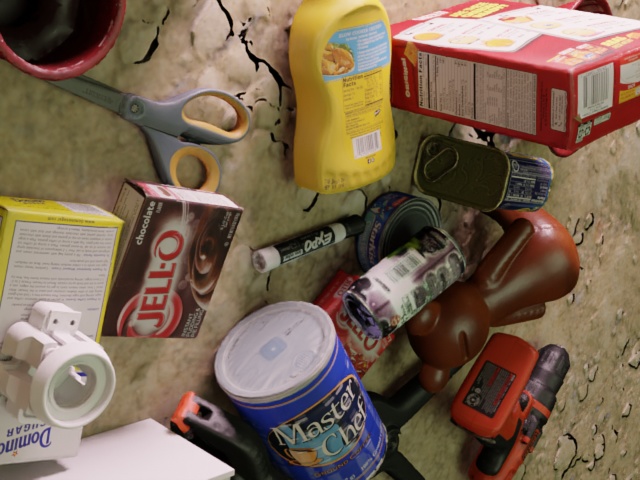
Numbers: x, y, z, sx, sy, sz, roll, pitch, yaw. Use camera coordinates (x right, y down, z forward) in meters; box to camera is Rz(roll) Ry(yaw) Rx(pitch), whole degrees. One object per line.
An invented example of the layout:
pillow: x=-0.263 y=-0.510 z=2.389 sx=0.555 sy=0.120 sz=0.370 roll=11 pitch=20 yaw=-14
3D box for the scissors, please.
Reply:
scissors: x=-0.131 y=-0.074 z=0.759 sx=0.201 sy=0.016 sz=0.096 roll=-2 pitch=105 yaw=-44

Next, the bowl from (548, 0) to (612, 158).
bowl: x=0.233 y=-0.165 z=1.051 sx=0.161 sy=0.055 sz=0.162 roll=-29 pitch=128 yaw=-46

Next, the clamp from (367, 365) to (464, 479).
clamp: x=0.059 y=0.197 z=1.028 sx=0.209 sy=0.036 sz=0.164 roll=-9 pitch=110 yaw=-41

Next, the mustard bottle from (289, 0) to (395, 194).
mustard bottle: x=0.017 y=-0.139 z=0.854 sx=0.096 sy=0.058 sz=0.192 roll=-22 pitch=119 yaw=-39

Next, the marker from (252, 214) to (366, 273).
marker: x=-0.006 y=0.001 z=0.907 sx=0.120 sy=0.020 sz=0.020 roll=-21 pitch=118 yaw=-39

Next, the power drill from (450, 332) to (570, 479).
power drill: x=0.204 y=0.166 z=1.118 sx=0.184 sy=0.057 sz=0.187 roll=-59 pitch=150 yaw=-15

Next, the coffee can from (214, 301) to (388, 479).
coffee can: x=-0.013 y=0.135 z=0.886 sx=0.102 sy=0.103 sz=0.140 roll=-46 pitch=131 yaw=-24

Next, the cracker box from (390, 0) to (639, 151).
cracker box: x=0.167 y=-0.143 z=0.889 sx=0.163 sy=0.214 sz=0.072 roll=-24 pitch=121 yaw=-37

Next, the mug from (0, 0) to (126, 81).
mug: x=-0.176 y=-0.159 z=0.637 sx=0.093 sy=0.082 sz=0.117 roll=-4 pitch=107 yaw=-44

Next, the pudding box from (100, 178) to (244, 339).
pudding box: x=-0.116 y=0.016 z=0.778 sx=0.089 sy=0.039 sz=0.113 roll=6 pitch=108 yaw=-46

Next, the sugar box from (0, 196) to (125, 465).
sugar box: x=-0.196 y=0.062 z=0.721 sx=0.093 sy=0.048 sz=0.176 roll=5 pitch=104 yaw=-45

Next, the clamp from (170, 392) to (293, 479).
clamp: x=-0.074 y=0.194 z=0.870 sx=0.171 sy=0.120 sz=0.039 roll=51 pitch=31 yaw=-21

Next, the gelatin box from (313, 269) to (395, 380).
gelatin box: x=0.023 y=0.083 z=0.956 sx=0.073 sy=0.030 sz=0.089 roll=-49 pitch=133 yaw=-22

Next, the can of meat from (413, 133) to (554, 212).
can of meat: x=0.152 y=-0.060 z=0.986 sx=0.083 sy=0.102 sz=0.057 roll=2 pitch=103 yaw=-48

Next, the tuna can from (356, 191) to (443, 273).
tuna can: x=0.072 y=-0.001 z=0.974 sx=0.085 sy=0.034 sz=0.086 roll=-17 pitch=116 yaw=-40
